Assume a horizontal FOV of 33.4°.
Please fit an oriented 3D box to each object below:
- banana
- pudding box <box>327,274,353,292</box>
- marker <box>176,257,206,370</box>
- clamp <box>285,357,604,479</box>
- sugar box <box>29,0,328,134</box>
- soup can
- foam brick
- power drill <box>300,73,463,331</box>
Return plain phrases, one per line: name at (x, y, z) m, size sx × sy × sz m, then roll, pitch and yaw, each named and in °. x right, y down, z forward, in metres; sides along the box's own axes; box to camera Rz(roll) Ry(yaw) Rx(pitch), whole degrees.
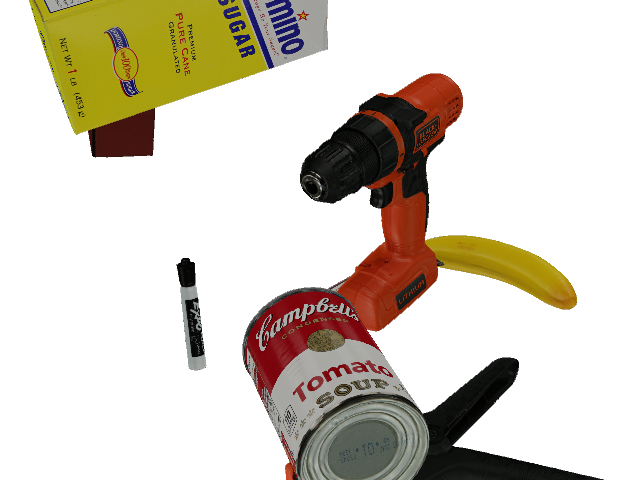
banana at (0.173, 0.028, 1.059) m, size 0.198 × 0.037 × 0.069 m, roll 14°, pitch 40°, yaw 35°
pudding box at (0.022, 0.084, 1.237) m, size 0.039 × 0.090 × 0.113 m, roll 41°, pitch 34°, yaw 14°
marker at (-0.135, 0.077, 1.112) m, size 0.020 × 0.121 × 0.020 m, roll -4°, pitch 17°, yaw 1°
clamp at (0.078, 0.142, 0.745) m, size 0.210 × 0.036 × 0.164 m, roll -6°, pitch 28°, yaw -6°
sugar box at (-0.081, -0.135, 0.655) m, size 0.176 × 0.048 × 0.093 m, roll -20°, pitch -36°, yaw -12°
soup can at (0.005, 0.078, 0.539) m, size 0.068 × 0.068 × 0.102 m, roll 0°, pitch 27°, yaw -20°
foam brick at (-0.171, -0.113, 0.900) m, size 0.053 × 0.051 × 0.078 m, roll -3°, pitch 40°, yaw -15°
power drill at (0.048, -0.023, 0.847) m, size 0.057 × 0.188 × 0.184 m, roll 26°, pitch 42°, yaw 29°
